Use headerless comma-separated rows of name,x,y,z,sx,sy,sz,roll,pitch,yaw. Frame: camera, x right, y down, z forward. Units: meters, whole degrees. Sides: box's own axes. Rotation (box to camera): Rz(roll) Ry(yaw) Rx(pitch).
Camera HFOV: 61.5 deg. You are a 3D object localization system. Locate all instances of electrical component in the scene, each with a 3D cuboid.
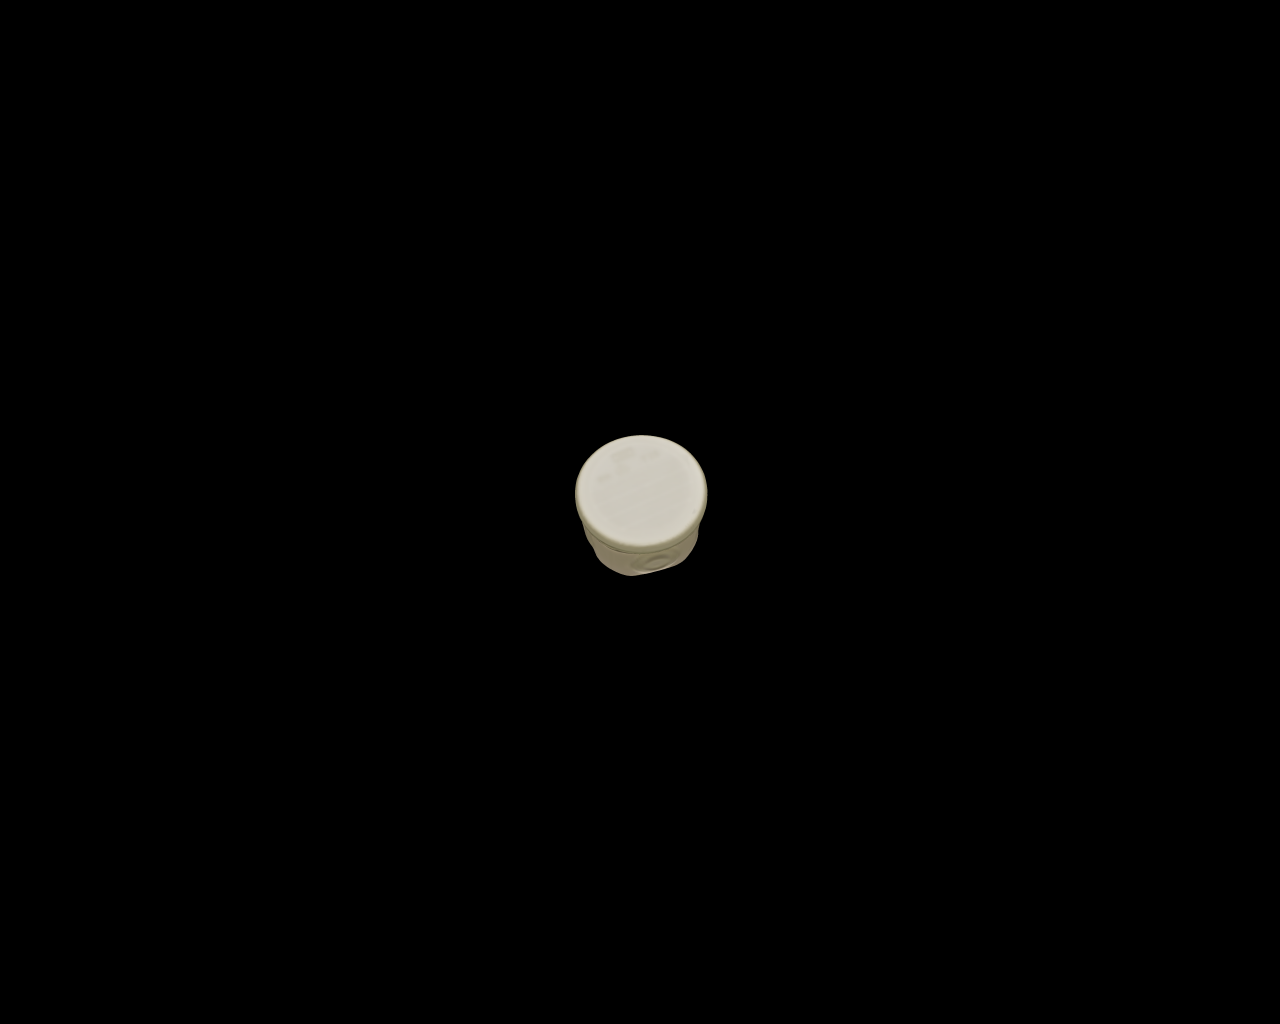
electrical component,0.001,-0.003,0.650,0.080,0.080,0.051,0,-28,0
